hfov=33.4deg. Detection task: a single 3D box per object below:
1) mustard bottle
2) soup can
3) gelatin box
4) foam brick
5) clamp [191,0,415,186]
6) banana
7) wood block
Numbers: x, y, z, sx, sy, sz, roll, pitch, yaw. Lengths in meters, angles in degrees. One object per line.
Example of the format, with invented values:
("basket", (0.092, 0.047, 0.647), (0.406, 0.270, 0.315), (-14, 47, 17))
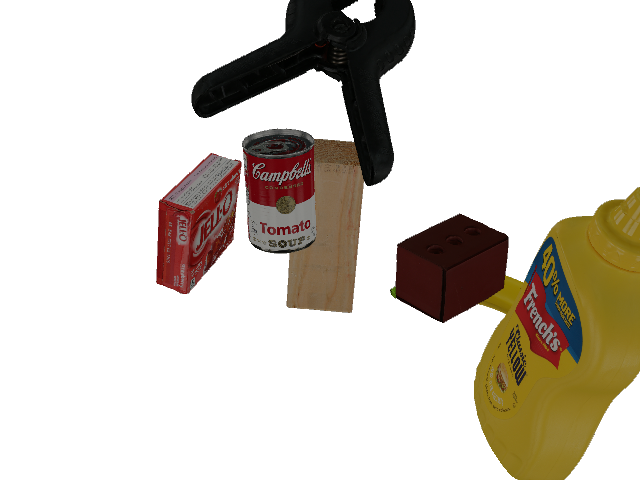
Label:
("mustard bottle", (0.141, 0.044, 0.584), (0.058, 0.096, 0.192), (6, -44, -12))
("soup can", (-0.039, -0.047, 1.017), (0.068, 0.102, 0.068), (-1, 27, 1))
("gelatin box", (-0.091, -0.014, 0.801), (0.030, 0.073, 0.089), (17, 33, 12))
("foam brick", (0.105, 0.021, 0.848), (0.078, 0.051, 0.053), (-25, 38, -36))
("clamp", (0.016, -0.107, 0.634), (0.120, 0.171, 0.039), (33, -29, 5))
("banana", (0.174, 0.061, 1.080), (0.198, 0.069, 0.037), (14, -38, 26))
("wood block", (0.007, -0.020, 1.394), (0.090, 0.206, 0.091), (5, 25, 0))
